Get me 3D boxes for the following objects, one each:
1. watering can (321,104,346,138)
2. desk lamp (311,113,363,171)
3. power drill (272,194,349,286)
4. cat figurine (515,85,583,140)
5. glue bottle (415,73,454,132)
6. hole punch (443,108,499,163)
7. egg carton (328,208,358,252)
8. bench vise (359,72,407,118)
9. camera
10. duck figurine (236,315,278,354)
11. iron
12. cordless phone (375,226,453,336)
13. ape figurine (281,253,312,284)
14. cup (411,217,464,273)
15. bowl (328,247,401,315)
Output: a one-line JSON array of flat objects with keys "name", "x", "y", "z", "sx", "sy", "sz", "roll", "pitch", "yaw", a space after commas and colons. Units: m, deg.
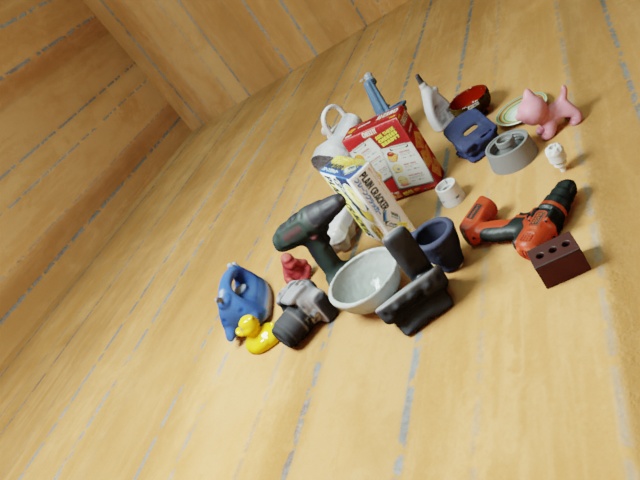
[{"name": "watering can", "x": 0.066, "y": -0.336, "z": 1.799, "sx": 0.172, "sy": 0.194, "sz": 0.101, "roll": -11, "pitch": 37, "yaw": 44}, {"name": "desk lamp", "x": 0.097, "y": -0.221, "z": 1.547, "sx": 0.117, "sy": 0.214, "sz": 0.203, "roll": -3, "pitch": 43, "yaw": 50}, {"name": "power drill", "x": 0.012, "y": 0.005, "z": 1.294, "sx": 0.229, "sy": 0.209, "sz": 0.076, "roll": -19, "pitch": 32, "yaw": 35}, {"name": "cat figurine", "x": 0.490, "y": -0.286, "z": 1.253, "sx": 0.127, "sy": 0.118, "sz": 0.067, "roll": -31, "pitch": 27, "yaw": 15}, {"name": "glue bottle", "x": 0.311, "y": -0.389, "z": 1.591, "sx": 0.078, "sy": 0.173, "sz": 0.037, "roll": -45, "pitch": 27, "yaw": -14}, {"name": "hole punch", "x": 0.372, "y": -0.257, "z": 1.389, "sx": 0.108, "sy": 0.091, "sz": 0.101, "roll": -38, "pitch": 26, "yaw": 1}, {"name": "egg carton", "x": 0.044, "y": -0.028, "z": 1.468, "sx": 0.107, "sy": 0.069, "sz": 0.150, "roll": -19, "pitch": 32, "yaw": 35}, {"name": "bench vise", "x": 0.196, "y": -0.381, "z": 1.672, "sx": 0.121, "sy": 0.220, "sz": 0.207, "roll": -32, "pitch": 26, "yaw": 13}, {"name": "camera", "x": -0.056, "y": 0.157, "z": 1.257, "sx": 0.137, "sy": 0.101, "sz": 0.142, "roll": -49, "pitch": 27, "yaw": -21}, {"name": "duck figurine", "x": -0.145, "y": 0.206, "z": 1.311, "sx": 0.104, "sy": 0.086, "sz": 0.077, "roll": -26, "pitch": 28, "yaw": 24}, {"name": "iron", "x": -0.204, "y": 0.129, "z": 1.449, "sx": 0.118, "sy": 0.142, "sz": 0.258, "roll": -31, "pitch": 27, "yaw": 15}, {"name": "cordless phone", "x": 0.144, "y": 0.068, "z": 1.043, "sx": 0.147, "sy": 0.185, "sz": 0.094, "roll": -38, "pitch": 26, "yaw": 1}, {"name": "ape figurine", "x": -0.066, "y": 0.070, "z": 1.423, "sx": 0.078, "sy": 0.092, "sz": 0.076, "roll": -41, "pitch": 26, "yaw": -5}, {"name": "cup", "x": 0.228, "y": 0.018, "z": 1.122, "sx": 0.117, "sy": 0.095, "sz": 0.092, "roll": -5, "pitch": 42, "yaw": 49}, {"name": "bowl", "x": 0.104, "y": 0.096, "z": 1.179, "sx": 0.167, "sy": 0.075, "sz": 0.167, "roll": -30, "pitch": 27, "yaw": 17}]
